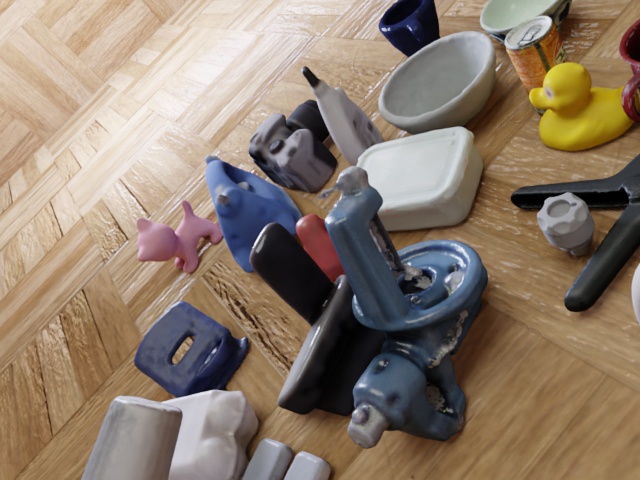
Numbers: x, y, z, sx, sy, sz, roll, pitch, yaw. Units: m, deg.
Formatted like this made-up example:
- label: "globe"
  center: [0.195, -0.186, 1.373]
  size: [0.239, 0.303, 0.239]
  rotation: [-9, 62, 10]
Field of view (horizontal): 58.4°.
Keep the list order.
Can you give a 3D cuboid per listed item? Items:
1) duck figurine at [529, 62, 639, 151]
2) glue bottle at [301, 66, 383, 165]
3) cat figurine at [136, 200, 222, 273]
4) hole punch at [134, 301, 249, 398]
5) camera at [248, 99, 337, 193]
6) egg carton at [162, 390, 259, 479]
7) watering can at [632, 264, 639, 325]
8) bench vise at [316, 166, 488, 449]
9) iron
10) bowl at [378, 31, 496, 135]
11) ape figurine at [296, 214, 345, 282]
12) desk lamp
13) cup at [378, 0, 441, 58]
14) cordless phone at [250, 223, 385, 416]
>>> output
- label: "duck figurine"
  center: [0.273, -0.149, 0.603]
  size: [0.104, 0.077, 0.086]
  rotation: [-6, -40, 41]
- label: "glue bottle"
  center: [0.028, -0.174, 0.794]
  size: [0.037, 0.078, 0.174]
  rotation: [-16, -46, 33]
- label: "cat figurine"
  center: [-0.242, -0.006, 0.936]
  size: [0.067, 0.128, 0.118]
  rotation: [19, -22, 52]
- label: "hole punch"
  center: [-0.163, 0.143, 0.728]
  size: [0.100, 0.109, 0.091]
  rotation: [13, -27, 50]
- label: "camera"
  center: [-0.035, -0.161, 0.906]
  size: [0.142, 0.137, 0.101]
  rotation: [21, -20, 52]
- label: "egg carton"
  center: [-0.141, 0.228, 0.637]
  size: [0.150, 0.107, 0.070]
  rotation: [-21, -49, 29]
- label: "watering can"
  center: [0.243, 0.061, 0.321]
  size: [0.101, 0.172, 0.195]
  rotation: [-32, -53, 17]
- label: "bench vise"
  center: [0.069, 0.056, 0.475]
  size: [0.121, 0.207, 0.220]
  rotation: [-19, -48, 31]
- label: "iron"
  center: [-0.126, -0.068, 0.864]
  size: [0.142, 0.118, 0.257]
  rotation: [46, 6, -35]
- label: "bowl"
  center: [0.166, -0.194, 0.765]
  size: [0.166, 0.167, 0.075]
  rotation: [0, -36, 45]
- label: "ape figurine"
  center: [0.006, 0.003, 0.704]
  size: [0.077, 0.076, 0.092]
  rotation: [-13, -45, 36]
- label: "desk lamp"
  center: [-0.122, 0.237, 0.483]
  size: [0.117, 0.203, 0.214]
  rotation: [-1, -37, 44]
- label: "cup"
  center: [0.154, -0.315, 0.884]
  size: [0.091, 0.117, 0.095]
  rotation: [-33, -53, 15]
- label: "cordless phone"
  center: [-0.026, 0.082, 0.573]
  size: [0.093, 0.148, 0.186]
  rotation: [-3, -38, 43]
